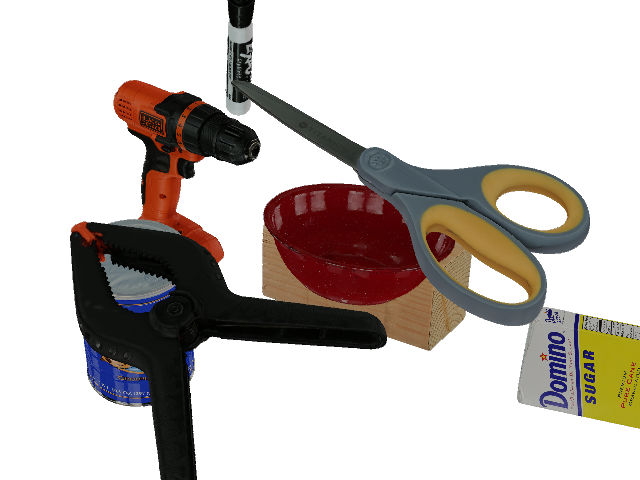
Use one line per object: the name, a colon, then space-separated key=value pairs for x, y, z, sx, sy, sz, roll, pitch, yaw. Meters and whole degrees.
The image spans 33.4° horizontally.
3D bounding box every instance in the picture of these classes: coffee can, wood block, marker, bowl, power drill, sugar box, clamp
coffee can: x=-0.167 y=0.066 z=0.972 sx=0.103 sy=0.140 sz=0.103 roll=2 pitch=40 yaw=-2
wood block: x=0.047 y=0.033 z=1.142 sx=0.206 sy=0.091 sz=0.090 roll=17 pitch=29 yaw=28
marker: x=-0.058 y=-0.135 z=0.765 sx=0.020 sy=0.020 sz=0.121 roll=0 pitch=-32 yaw=-5
bowl: x=0.029 y=0.009 z=0.899 sx=0.162 sy=0.055 sz=0.162 roll=6 pitch=26 yaw=-3
power drill: x=-0.139 y=-0.062 z=1.117 sx=0.185 sy=0.188 sz=0.057 roll=26 pitch=36 yaw=31
sugar box: x=0.281 y=0.126 z=1.013 sx=0.176 sy=0.093 sz=0.048 roll=9 pitch=22 yaw=10
clamp: x=-0.075 y=0.049 z=0.654 sx=0.164 sy=0.210 sz=0.036 roll=-34 pitch=-32 yaw=-19

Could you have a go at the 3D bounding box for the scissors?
scissors: x=0.048 y=-0.038 z=0.525 sx=0.096 sy=0.202 sz=0.016 roll=-27 pitch=-34 yaw=-22
